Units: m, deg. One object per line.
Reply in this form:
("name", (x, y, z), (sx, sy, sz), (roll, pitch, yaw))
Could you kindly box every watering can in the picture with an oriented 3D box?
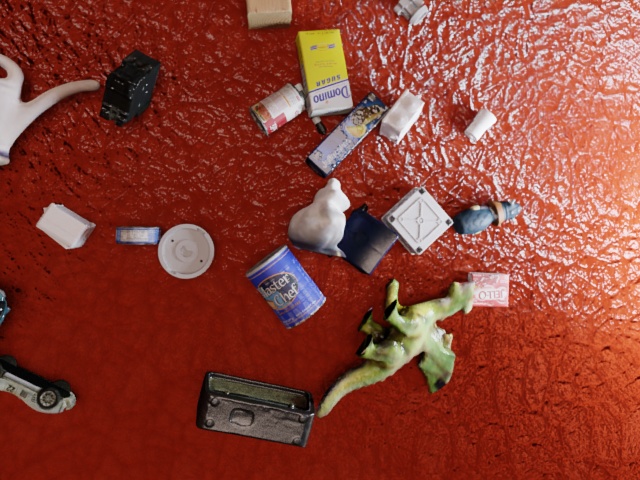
("watering can", (-0.615, -0.246, 0.981), (0.347, 0.225, 0.104), (9, -1, -7))

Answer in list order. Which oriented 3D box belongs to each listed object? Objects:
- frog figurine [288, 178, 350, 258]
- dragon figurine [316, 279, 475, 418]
("frog figurine", (0.003, -0.053, 1.049), (0.122, 0.160, 0.137), (11, -3, -21))
("dragon figurine", (0.189, 0.242, 1.088), (0.241, 0.412, 0.122), (35, -5, -14))
